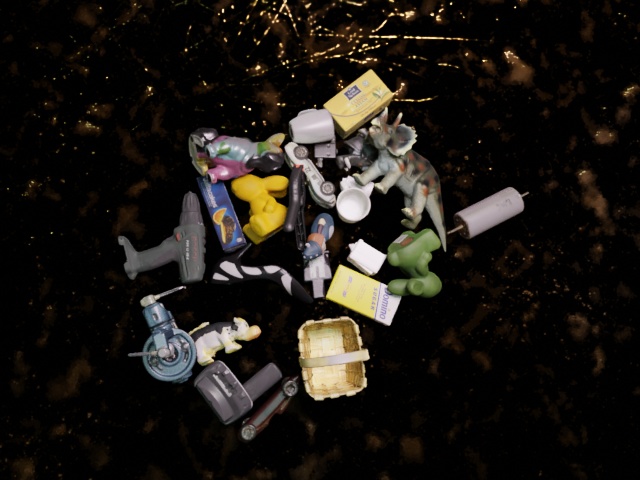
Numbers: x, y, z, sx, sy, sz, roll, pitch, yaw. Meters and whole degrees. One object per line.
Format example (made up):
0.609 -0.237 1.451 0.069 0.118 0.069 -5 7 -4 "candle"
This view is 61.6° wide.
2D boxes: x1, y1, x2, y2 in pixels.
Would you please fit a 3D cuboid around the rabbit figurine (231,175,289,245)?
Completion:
-0.146 -0.099 1.350 0.162 0.122 0.173 -38 84 -14 "rabbit figurine"

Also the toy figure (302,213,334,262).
-0.004 -0.005 1.340 0.058 0.064 0.154 -10 38 26 "toy figure"

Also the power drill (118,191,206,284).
-0.389 0.006 1.342 0.207 0.086 0.232 -11 83 -13 "power drill"

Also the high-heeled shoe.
-0.149 0.116 1.335 0.249 0.086 0.145 40 86 6 "high-heeled shoe"

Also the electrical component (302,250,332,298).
-0.006 0.088 1.361 0.075 0.047 0.119 -8 81 -5 "electrical component"

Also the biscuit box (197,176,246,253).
-0.250 -0.071 1.368 0.063 0.059 0.202 -21 82 -7 "biscuit box"

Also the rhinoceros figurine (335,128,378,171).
0.130 -0.237 1.422 0.190 0.073 0.112 -16 92 -8 "rhinoceros figurine"

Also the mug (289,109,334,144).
-0.029 -0.299 1.393 0.107 0.080 0.110 -15 60 -14 "mug"

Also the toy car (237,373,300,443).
-0.116 0.400 1.279 0.202 0.089 0.053 -43 85 -11 "toy car"

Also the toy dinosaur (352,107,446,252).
0.230 -0.158 1.362 0.404 0.131 0.192 40 84 -25 "toy dinosaur"

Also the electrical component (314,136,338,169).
0.015 -0.236 1.434 0.063 0.021 0.094 2 79 -4 "electrical component"

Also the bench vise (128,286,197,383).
-0.352 0.223 1.218 0.129 0.240 0.223 -12 85 -11 "bench vise"

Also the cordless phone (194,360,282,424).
-0.195 0.337 1.300 0.184 0.088 0.146 -36 83 -20 "cordless phone"

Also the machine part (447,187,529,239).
0.441 -0.070 1.404 0.243 0.079 0.079 -25 83 -7 "machine part"

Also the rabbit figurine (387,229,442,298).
0.247 0.078 1.339 0.159 0.121 0.170 -41 108 -35 "rabbit figurine"

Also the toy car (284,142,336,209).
-0.025 -0.165 1.392 0.056 0.073 0.202 -34 83 -13 "toy car"

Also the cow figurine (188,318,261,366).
-0.233 0.231 1.312 0.167 0.068 0.098 -26 75 -6 "cow figurine"

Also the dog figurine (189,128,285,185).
-0.195 -0.219 1.337 0.219 0.108 0.192 -15 38 -30 "dog figurine"

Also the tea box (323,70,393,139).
0.100 -0.362 1.439 0.169 0.068 0.098 -40 85 -9 "tea box"
